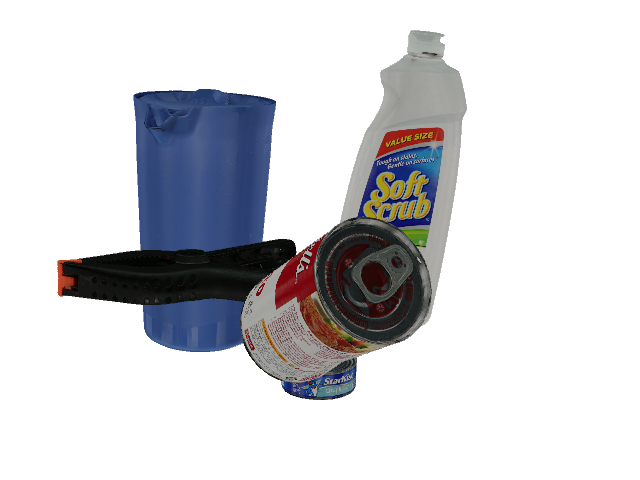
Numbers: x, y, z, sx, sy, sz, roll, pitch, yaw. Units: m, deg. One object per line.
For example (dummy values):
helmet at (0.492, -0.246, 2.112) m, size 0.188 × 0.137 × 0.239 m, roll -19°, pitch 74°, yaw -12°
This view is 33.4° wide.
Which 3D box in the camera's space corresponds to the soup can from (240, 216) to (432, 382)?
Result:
soup can at (0.006, 0.036, 0.583) m, size 0.068 × 0.068 × 0.102 m, roll 0°, pitch -19°, yaw -28°

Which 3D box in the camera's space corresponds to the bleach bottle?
bleach bottle at (0.067, -0.055, 0.927) m, size 0.102 × 0.251 × 0.068 m, roll 9°, pitch 16°, yaw 9°

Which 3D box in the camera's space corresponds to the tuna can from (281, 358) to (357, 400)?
tuna can at (-0.002, 0.148, 1.196) m, size 0.086 × 0.034 × 0.086 m, roll 1°, pitch 14°, yaw 0°

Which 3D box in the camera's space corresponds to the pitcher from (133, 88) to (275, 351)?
pitcher at (-0.108, -0.024, 1.033) m, size 0.149 × 0.243 × 0.145 m, roll -2°, pitch 15°, yaw -19°

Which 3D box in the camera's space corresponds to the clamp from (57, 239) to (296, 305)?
clamp at (-0.092, 0.028, 0.818) m, size 0.209 × 0.036 × 0.165 m, roll -2°, pitch 11°, yaw -21°
